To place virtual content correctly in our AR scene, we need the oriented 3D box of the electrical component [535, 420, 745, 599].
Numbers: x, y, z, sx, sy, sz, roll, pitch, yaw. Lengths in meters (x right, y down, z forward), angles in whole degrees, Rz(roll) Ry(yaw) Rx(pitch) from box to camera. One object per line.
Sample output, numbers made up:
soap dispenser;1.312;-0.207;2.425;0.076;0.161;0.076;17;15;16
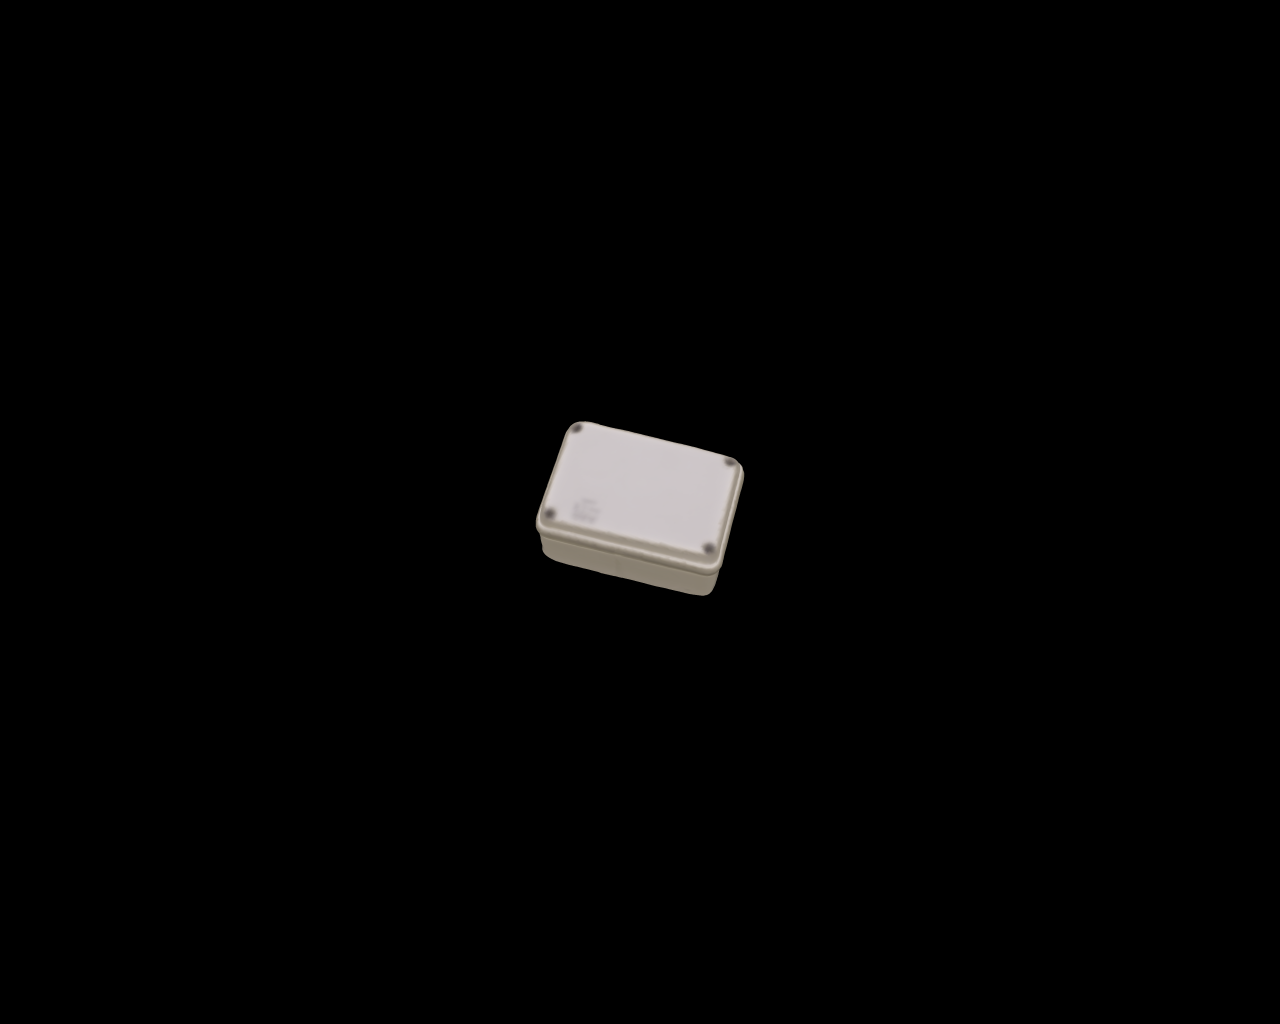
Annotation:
electrical component;0.001;-0.003;0.650;0.113;0.078;0.057;14;-26;7
